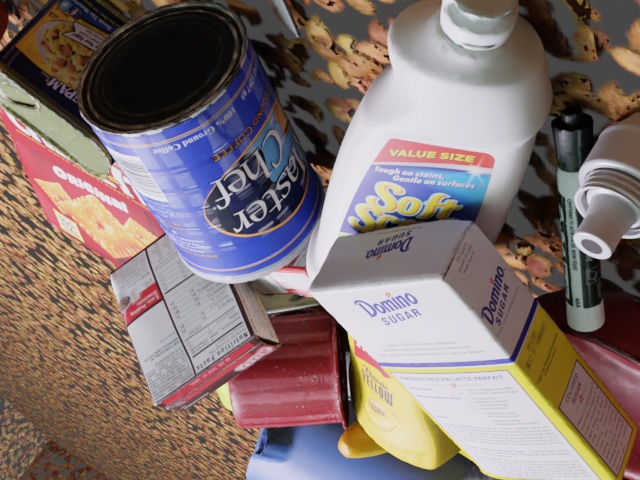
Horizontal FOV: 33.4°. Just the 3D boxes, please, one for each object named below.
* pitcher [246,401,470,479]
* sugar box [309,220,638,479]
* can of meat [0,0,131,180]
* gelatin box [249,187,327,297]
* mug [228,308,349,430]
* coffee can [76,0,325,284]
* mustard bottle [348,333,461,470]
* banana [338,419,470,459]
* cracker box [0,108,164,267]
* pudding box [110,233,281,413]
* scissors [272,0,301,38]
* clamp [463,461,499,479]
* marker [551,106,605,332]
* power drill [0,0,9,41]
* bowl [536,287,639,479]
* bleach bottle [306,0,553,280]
[{"bbox_3d":[0.068,0.219,0.986,0.243,0.149,0.145,23,140,22],"label":"pitcher"},{"bbox_3d":[0.084,0.063,0.561,0.094,0.048,0.176,-8,131,45],"label":"sugar box"},{"bbox_3d":[-0.151,-0.104,0.686,0.102,0.084,0.057,37,158,-2],"label":"can of meat"},{"bbox_3d":[-0.005,0.001,0.696,0.030,0.073,0.089,46,156,-25],"label":"gelatin box"},{"bbox_3d":[-0.023,0.090,0.802,0.081,0.117,0.093,-5,126,5],"label":"mug"},{"bbox_3d":[-0.066,-0.055,0.634,0.103,0.102,0.140,21,154,34],"label":"coffee can"},{"bbox_3d":[0.056,0.065,0.721,0.096,0.058,0.191,40,148,39],"label":"mustard bottle"},{"bbox_3d":[0.097,0.159,0.844,0.197,0.069,0.037,24,146,-31],"label":"banana"},{"bbox_3d":[-0.152,-0.048,0.820,0.164,0.072,0.214,30,157,14],"label":"cracker box"},{"bbox_3d":[-0.088,0.048,0.733,0.039,0.090,0.113,28,-149,-58],"label":"pudding box"},{"bbox_3d":[-0.066,-0.179,0.498,0.096,0.016,0.201,27,157,26],"label":"scissors"},{"bbox_3d":[0.156,0.180,0.730,0.165,0.036,0.210,31,158,17],"label":"clamp"},{"bbox_3d":[0.124,-0.009,0.510,0.020,0.020,0.121,18,133,39],"label":"marker"},{"bbox_3d":[-0.254,-0.131,0.681,0.057,0.184,0.188,14,150,-5],"label":"power drill"},{"bbox_3d":[0.170,0.076,0.611,0.162,0.055,0.162,31,158,14],"label":"bowl"},{"bbox_3d":[0.050,-0.042,0.531,0.102,0.068,0.251,20,153,8],"label":"bleach bottle"}]
